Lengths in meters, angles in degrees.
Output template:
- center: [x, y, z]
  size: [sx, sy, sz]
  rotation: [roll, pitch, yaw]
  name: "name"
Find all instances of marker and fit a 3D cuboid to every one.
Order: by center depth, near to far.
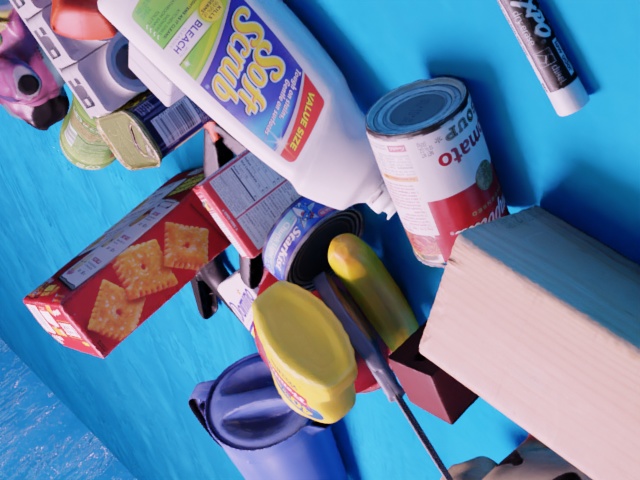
- center: [0.105, -0.120, 0.556]
  size: [0.121, 0.020, 0.020]
  rotation: [57, 157, -16]
  name: "marker"

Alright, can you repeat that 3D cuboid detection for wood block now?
- center: [0.169, 0.074, 0.610]
  size: [0.206, 0.090, 0.091]
  rotation: [36, 125, 32]
  name: "wood block"

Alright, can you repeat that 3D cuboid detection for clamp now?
- center: [-0.059, -0.030, 0.943]
  size: [0.120, 0.039, 0.171]
  rotation: [-26, 101, 34]
  name: "clamp"
- center: [-0.126, 0.033, 1.206]
  size: [0.165, 0.036, 0.210]
  rotation: [21, 144, 49]
  name: "clamp"

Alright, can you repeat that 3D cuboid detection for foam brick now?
- center: [0.101, 0.091, 0.817]
  size: [0.053, 0.078, 0.051]
  rotation: [19, 144, 52]
  name: "foam brick"

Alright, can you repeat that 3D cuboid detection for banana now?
- center: [0.048, 0.045, 0.865]
  size: [0.070, 0.037, 0.197]
  rotation: [50, 177, 47]
  name: "banana"

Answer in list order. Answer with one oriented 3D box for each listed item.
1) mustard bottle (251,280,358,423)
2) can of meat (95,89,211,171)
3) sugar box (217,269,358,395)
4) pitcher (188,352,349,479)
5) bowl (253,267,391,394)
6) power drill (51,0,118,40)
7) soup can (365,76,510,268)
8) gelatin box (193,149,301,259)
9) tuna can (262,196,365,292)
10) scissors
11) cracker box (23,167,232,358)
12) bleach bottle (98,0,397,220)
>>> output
- center: [-0.010, 0.105, 0.890]
  size: [0.096, 0.058, 0.191]
  rotation: [46, 167, 18]
  name: "mustard bottle"
- center: [-0.140, -0.109, 0.946]
  size: [0.057, 0.083, 0.102]
  rotation: [57, 157, -17]
  name: "can of meat"
- center: [-0.032, 0.100, 1.123]
  size: [0.176, 0.048, 0.093]
  rotation: [50, 157, -3]
  name: "sugar box"
- center: [-0.049, 0.251, 1.283]
  size: [0.149, 0.145, 0.243]
  rotation: [57, 171, 43]
  name: "pitcher"
- center: [-0.010, 0.093, 1.003]
  size: [0.162, 0.055, 0.162]
  rotation: [25, 135, 27]
  name: "bowl"
- center: [-0.172, -0.222, 0.754]
  size: [0.057, 0.184, 0.188]
  rotation: [6, 158, -5]
  name: "power drill"
- center: [0.075, -0.043, 0.670]
  size: [0.069, 0.068, 0.102]
  rotation: [21, 144, 50]
  name: "soup can"
- center: [-0.047, -0.039, 0.876]
  size: [0.073, 0.089, 0.030]
  rotation: [55, 162, -11]
  name: "gelatin box"
- center: [-0.006, 0.001, 0.866]
  size: [0.034, 0.086, 0.086]
  rotation: [41, 156, 27]
  name: "tuna can"
- center: [0.055, 0.111, 0.871]
  size: [0.202, 0.016, 0.096]
  rotation: [56, -174, 2]
  name: "scissors"
- center: [-0.168, 0.017, 1.028]
  size: [0.072, 0.213, 0.164]
  rotation: [54, 158, -15]
  name: "cracker box"
- center: [-0.031, -0.114, 0.743]
  size: [0.251, 0.103, 0.068]
  rotation: [42, -168, 2]
  name: "bleach bottle"
